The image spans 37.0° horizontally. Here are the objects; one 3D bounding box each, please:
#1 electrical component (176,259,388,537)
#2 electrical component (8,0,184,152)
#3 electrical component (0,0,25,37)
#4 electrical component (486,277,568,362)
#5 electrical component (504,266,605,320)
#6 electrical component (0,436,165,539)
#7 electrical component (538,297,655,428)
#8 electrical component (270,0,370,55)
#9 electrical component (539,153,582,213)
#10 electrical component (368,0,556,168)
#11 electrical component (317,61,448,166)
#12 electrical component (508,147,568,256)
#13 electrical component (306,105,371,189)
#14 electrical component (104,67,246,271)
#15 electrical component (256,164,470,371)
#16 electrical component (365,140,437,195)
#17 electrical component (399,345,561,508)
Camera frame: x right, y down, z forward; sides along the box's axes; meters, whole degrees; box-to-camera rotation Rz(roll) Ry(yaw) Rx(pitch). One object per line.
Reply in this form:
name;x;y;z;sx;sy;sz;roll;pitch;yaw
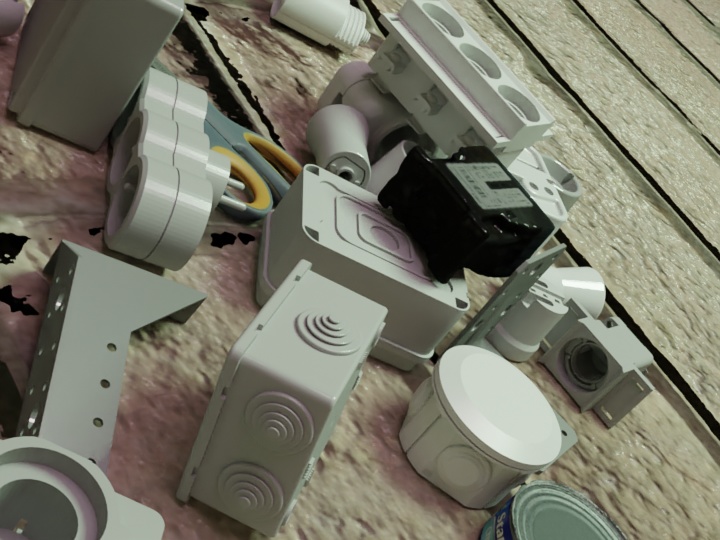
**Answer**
electrical component;-0.032;0.057;0.479;0.048;0.099;0.099;26;31;5
electrical component;-0.149;-0.143;0.612;0.056;0.108;0.108;23;34;-28
electrical component;-0.222;-0.153;0.617;0.040;0.040;0.046;49;26;17
electrical component;0.109;0.031;0.706;0.040;0.046;0.040;26;33;-19
electrical component;0.135;0.015;0.761;0.065;0.044;0.044;11;40;-30
electrical component;-0.121;0.097;0.376;0.089;0.055;0.050;29;32;-15
electrical component;0.163;0.060;0.727;0.064;0.042;0.081;-8;54;-52
electrical component;-0.028;-0.208;0.883;0.081;0.043;0.043;24;34;-22
electrical component;0.144;-0.060;0.861;0.055;0.047;0.055;26;33;-19
electrical component;0.066;-0.122;0.740;0.121;0.063;0.079;51;34;17
electrical component;0.023;-0.107;0.792;0.095;0.053;0.059;12;40;-36
electrical component;0.107;-0.052;0.800;0.054;0.059;0.095;20;35;-27
electrical component;-0.013;-0.077;0.720;0.044;0.044;0.065;25;27;-21
electrical component;-0.097;-0.053;0.600;0.074;0.052;0.138;21;35;-26
electrical component;0.000;0.000;0.625;0.113;0.057;0.078;25;33;-20
electrical component;0.043;-0.039;0.737;0.099;0.064;0.099;39;20;-17
electrical component;0.065;0.085;0.586;0.080;0.051;0.080;26;32;-18
